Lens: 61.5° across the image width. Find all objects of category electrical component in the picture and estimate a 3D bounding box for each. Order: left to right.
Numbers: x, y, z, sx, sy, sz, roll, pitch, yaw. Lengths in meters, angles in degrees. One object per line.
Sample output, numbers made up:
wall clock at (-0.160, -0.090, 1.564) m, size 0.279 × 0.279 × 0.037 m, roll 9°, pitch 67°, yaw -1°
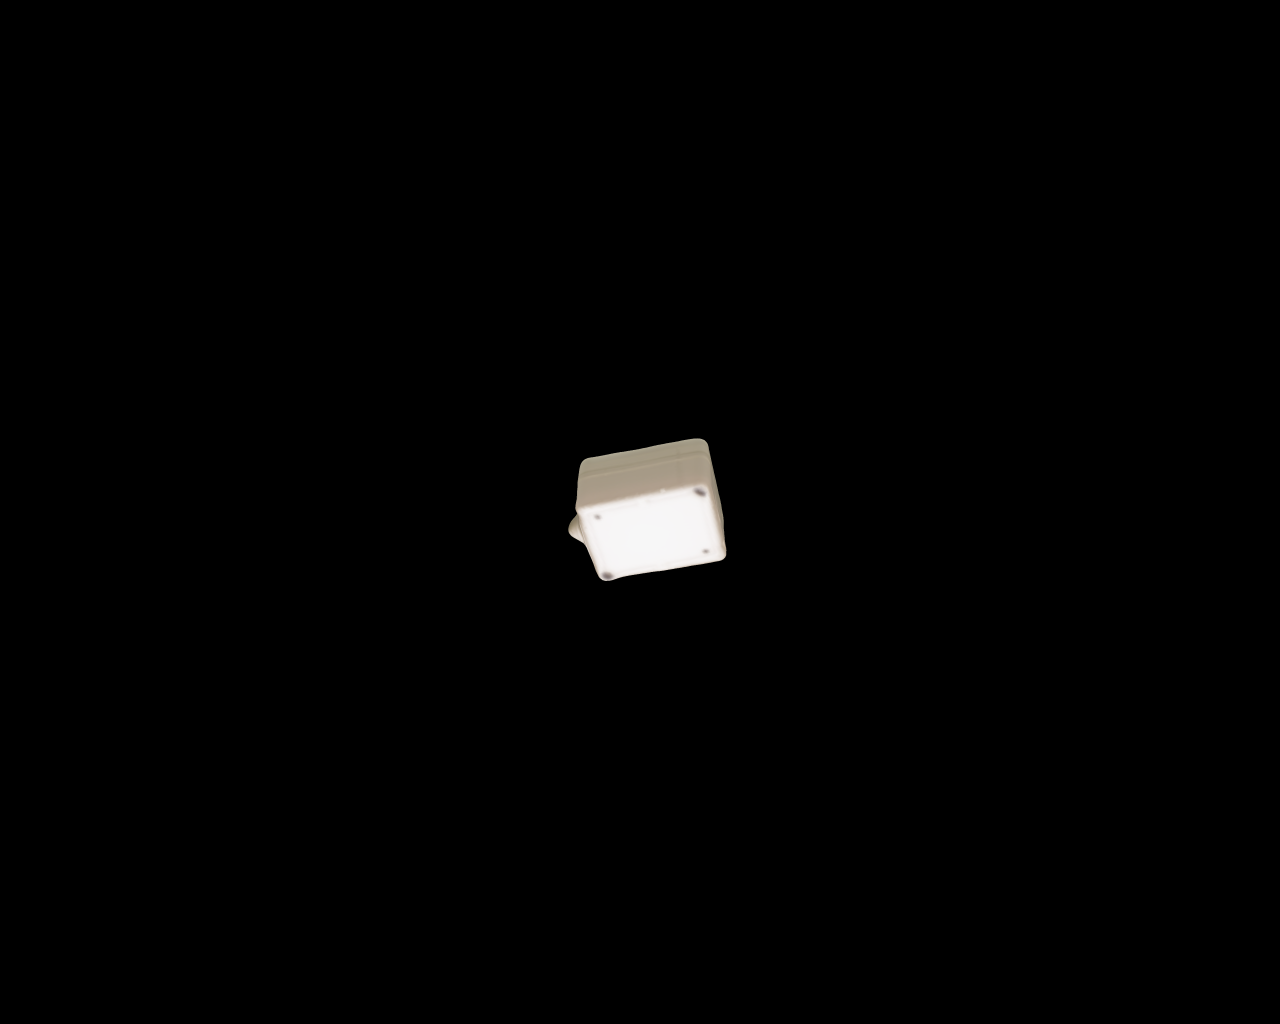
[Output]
electrical component at (0.001, -0.003, 0.650) m, size 0.096 × 0.061 × 0.061 m, roll -10°, pitch 36°, yaw 8°
